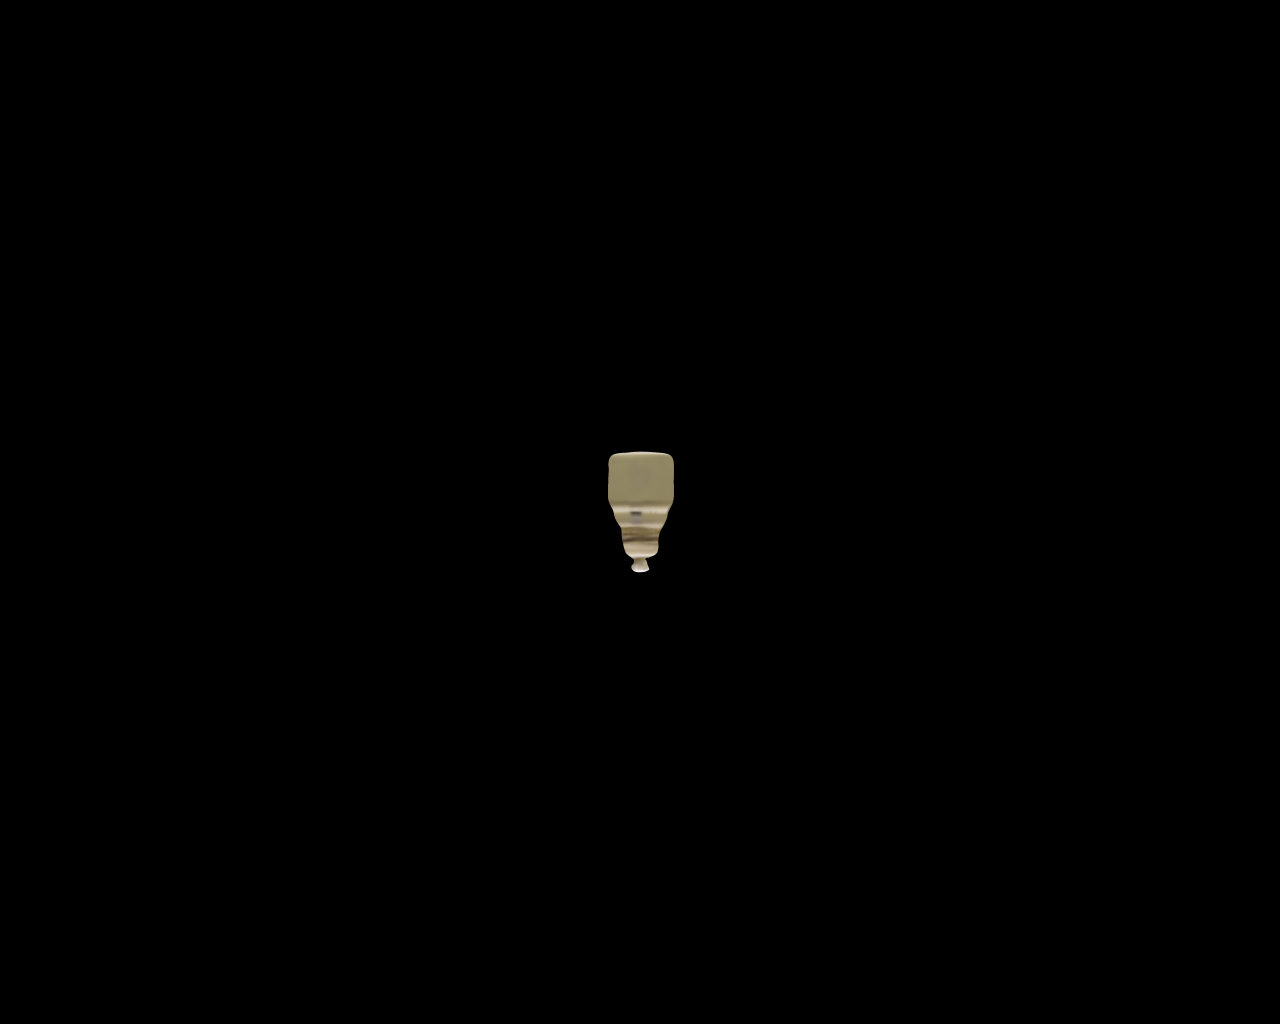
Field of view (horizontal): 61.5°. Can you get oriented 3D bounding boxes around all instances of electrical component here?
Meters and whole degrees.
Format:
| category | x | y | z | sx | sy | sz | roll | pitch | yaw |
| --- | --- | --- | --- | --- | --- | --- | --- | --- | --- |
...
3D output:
| category | x | y | z | sx | sy | sz | roll | pitch | yaw |
| --- | --- | --- | --- | --- | --- | --- | --- | --- | --- |
| electrical component | 0.001 | -0.003 | 0.650 | 0.040 | 0.078 | 0.040 | 0 | 0 | 0 |
